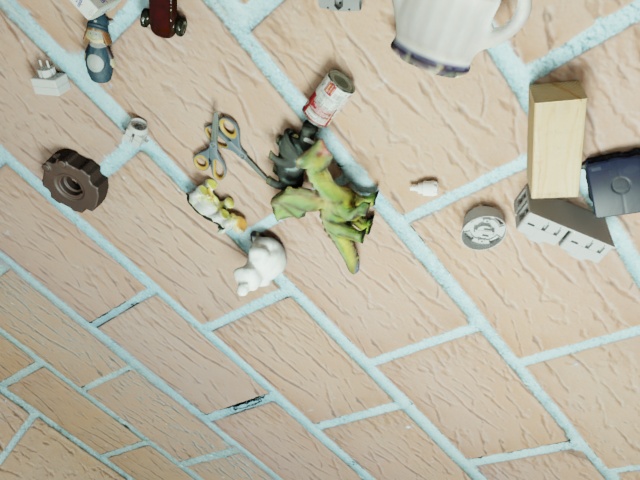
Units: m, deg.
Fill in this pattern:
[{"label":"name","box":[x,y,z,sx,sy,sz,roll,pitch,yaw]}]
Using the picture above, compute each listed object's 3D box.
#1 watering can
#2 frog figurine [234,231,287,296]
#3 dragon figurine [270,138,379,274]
[{"label":"watering can","box":[0.184,-0.420,0.904,0.349,0.106,0.219,27,131,12]},{"label":"frog figurine","box":[-0.155,0.071,1.336,0.123,0.163,0.134,13,129,4]},{"label":"dragon figurine","box":[0.004,-0.061,1.211,0.243,0.125,0.400,15,138,6]}]
